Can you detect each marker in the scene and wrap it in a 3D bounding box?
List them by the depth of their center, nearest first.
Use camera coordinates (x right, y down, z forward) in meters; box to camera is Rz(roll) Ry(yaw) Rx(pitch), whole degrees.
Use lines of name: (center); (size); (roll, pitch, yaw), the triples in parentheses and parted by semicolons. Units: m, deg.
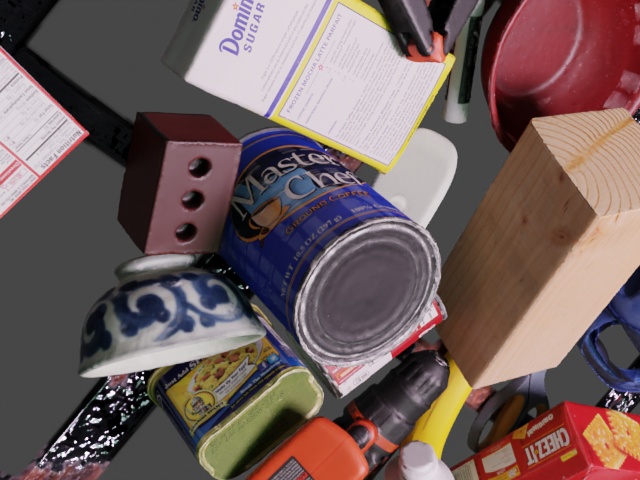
marker: (0.102, -0.140, 0.745); (0.020, 0.020, 0.121); (-11, 123, -28)

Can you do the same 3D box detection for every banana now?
banana: (0.112, 0.134, 0.913); (0.069, 0.037, 0.198); (-6, 124, -52)

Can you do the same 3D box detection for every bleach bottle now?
bleach bottle: (0.089, 0.257, 0.916); (0.068, 0.103, 0.251); (-29, 133, -20)

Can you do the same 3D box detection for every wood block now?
wood block: (0.165, 0.010, 0.785); (0.090, 0.090, 0.206); (-9, 145, -28)

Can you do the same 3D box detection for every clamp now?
clamp: (0.060, -0.197, 0.648); (0.120, 0.039, 0.171); (7, 92, -27)

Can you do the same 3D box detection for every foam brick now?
foam brick: (-0.088, -0.035, 0.663); (0.052, 0.051, 0.078); (-2, 118, -32)

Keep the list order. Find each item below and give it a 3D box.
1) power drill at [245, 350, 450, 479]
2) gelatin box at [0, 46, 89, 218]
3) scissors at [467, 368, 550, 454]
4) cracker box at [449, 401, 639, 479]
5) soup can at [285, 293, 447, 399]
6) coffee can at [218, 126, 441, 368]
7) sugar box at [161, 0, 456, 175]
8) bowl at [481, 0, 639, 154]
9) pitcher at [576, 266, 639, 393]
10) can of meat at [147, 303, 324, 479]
power drill: (0.017, 0.157, 0.787); (0.184, 0.057, 0.187); (-48, 167, 10)
gelatin box: (-0.186, -0.065, 0.596); (0.073, 0.030, 0.089); (-45, 132, -3)
scissors: (0.209, 0.119, 0.977); (0.096, 0.016, 0.202); (29, 100, -43)
cracker box: (0.239, 0.225, 0.983); (0.213, 0.072, 0.164); (17, 136, -38)
soup can: (0.034, 0.062, 0.792); (0.102, 0.069, 0.068); (-37, 131, -8)
coffee can: (-0.004, 0.001, 0.681); (0.102, 0.140, 0.103); (-16, 125, -25)
sugar box: (-0.004, -0.115, 0.675); (0.176, 0.048, 0.093); (22, 102, -37)
bowl: (0.171, -0.137, 0.768); (0.161, 0.055, 0.162); (-16, 125, -25)
pitcher: (0.344, 0.090, 0.984); (0.242, 0.149, 0.145); (50, 60, -45)
can of meat: (-0.059, 0.107, 0.749); (0.102, 0.084, 0.057); (-40, 132, -7)
